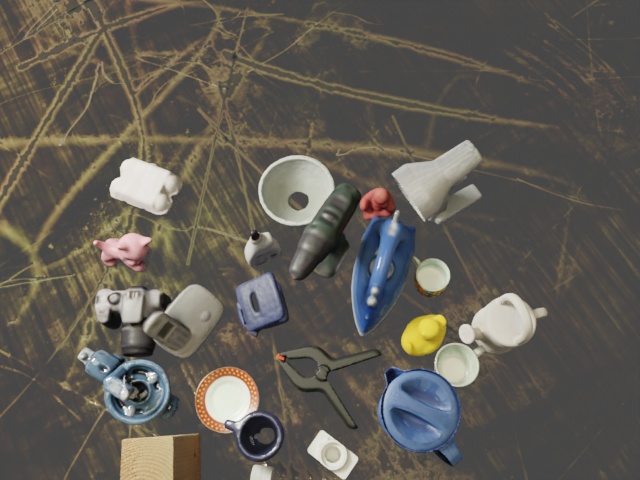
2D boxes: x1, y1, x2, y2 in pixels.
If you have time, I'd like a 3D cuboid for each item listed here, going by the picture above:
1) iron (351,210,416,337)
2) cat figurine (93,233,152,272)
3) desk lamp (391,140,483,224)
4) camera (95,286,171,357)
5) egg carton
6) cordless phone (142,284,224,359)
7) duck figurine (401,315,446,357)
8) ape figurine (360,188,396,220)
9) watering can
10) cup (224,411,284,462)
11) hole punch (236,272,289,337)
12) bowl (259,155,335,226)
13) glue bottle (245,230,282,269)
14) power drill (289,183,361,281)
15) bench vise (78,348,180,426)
[{"bbox_3d":[0.125,0.066,1.178,0.118,0.141,0.258,15,73,6],"label":"iron"},{"bbox_3d":[-0.415,0.018,1.217,0.127,0.118,0.067,8,72,4],"label":"cat figurine"},{"bbox_3d":[0.249,-0.117,1.196,0.203,0.213,0.118,-31,74,-8],"label":"desk lamp"},{"bbox_3d":[-0.389,0.169,1.177,0.143,0.101,0.137,-2,72,1],"label":"camera"},{"bbox_3d":[-0.389,-0.120,1.287,0.150,0.069,0.107,20,74,8],"label":"egg carton"},{"bbox_3d":[-0.275,0.151,1.136,0.094,0.185,0.148,31,76,11],"label":"cordless phone"},{"bbox_3d":[0.215,0.190,1.165,0.104,0.086,0.077,-36,75,-10],"label":"duck figurine"},{"bbox_3d":[0.130,-0.085,1.252,0.077,0.092,0.076,28,75,10],"label":"ape figurine"},{"bbox_3d":[0.359,0.165,1.113,0.173,0.194,0.101,-37,75,-10],"label":"watering can"},{"bbox_3d":[-0.124,0.375,1.108,0.117,0.095,0.092,16,73,7],"label":"cup"},{"bbox_3d":[-0.123,0.134,1.188,0.101,0.091,0.108,-18,72,-4],"label":"hole punch"},{"bbox_3d":[-0.049,-0.098,1.269,0.167,0.075,0.167,0,72,1],"label":"bowl"},{"bbox_3d":[-0.124,0.011,1.184,0.078,0.173,0.037,-23,73,-6],"label":"glue bottle"},{"bbox_3d":[0.011,0.004,1.165,0.075,0.208,0.230,26,75,10],"label":"power drill"},{"bbox_3d":[-0.383,0.277,1.080,0.207,0.220,0.121,13,73,6],"label":"bench vise"}]
